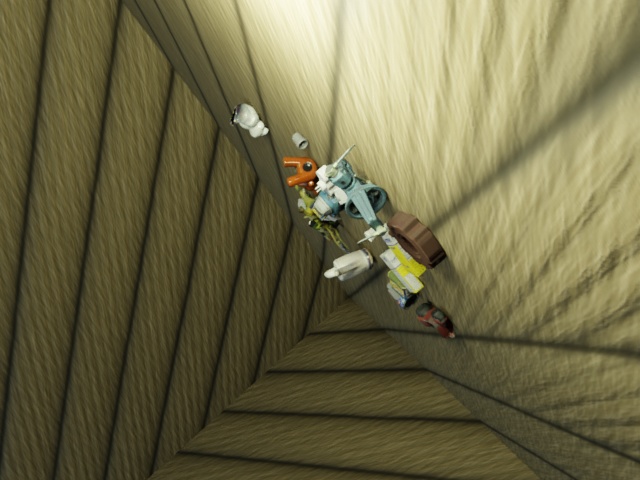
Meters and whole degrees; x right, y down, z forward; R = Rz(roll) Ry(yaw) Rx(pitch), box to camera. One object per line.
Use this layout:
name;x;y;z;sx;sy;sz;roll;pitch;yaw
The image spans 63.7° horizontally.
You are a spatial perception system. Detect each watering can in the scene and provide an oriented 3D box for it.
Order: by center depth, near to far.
watering can;0.131;0.114;2.223;0.346;0.225;0.104;153;94;-83

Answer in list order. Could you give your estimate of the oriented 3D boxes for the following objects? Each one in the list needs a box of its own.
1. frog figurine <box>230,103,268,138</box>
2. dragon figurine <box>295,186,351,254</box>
frog figurine;-0.281;-0.492;2.126;0.159;0.123;0.137;13;176;-21
dragon figurine;0.007;-0.120;2.377;0.406;0.121;0.246;53;-170;-18
